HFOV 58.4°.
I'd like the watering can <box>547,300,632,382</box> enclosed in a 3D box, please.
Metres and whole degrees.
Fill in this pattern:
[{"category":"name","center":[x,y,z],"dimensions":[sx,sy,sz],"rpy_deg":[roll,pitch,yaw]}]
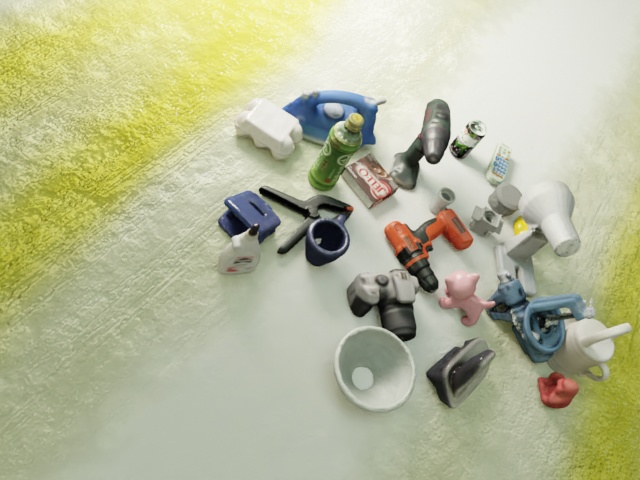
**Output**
[{"category":"watering can","center":[0.582,0.215,1.244],"dimensions":[0.101,0.194,0.172],"rpy_deg":[-29,76,-32]}]

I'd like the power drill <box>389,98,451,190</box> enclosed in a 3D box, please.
[{"category":"power drill","center":[0.241,-0.213,1.339],"dimensions":[0.076,0.208,0.230],"rpy_deg":[23,56,-8]}]

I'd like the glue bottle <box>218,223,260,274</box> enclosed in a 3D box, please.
[{"category":"glue bottle","center":[-0.141,0.014,1.079],"dimensions":[0.078,0.173,0.037],"rpy_deg":[-7,65,-25]}]

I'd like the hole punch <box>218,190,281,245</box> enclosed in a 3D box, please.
[{"category":"hole punch","center":[-0.140,-0.051,1.166],"dimensions":[0.108,0.091,0.101],"rpy_deg":[44,56,6]}]

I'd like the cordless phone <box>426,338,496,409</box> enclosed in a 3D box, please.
[{"category":"cordless phone","center":[0.307,0.244,1.123],"dimensions":[0.148,0.185,0.094],"rpy_deg":[-36,79,-33]}]

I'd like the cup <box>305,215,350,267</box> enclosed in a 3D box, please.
[{"category":"cup","center":[0.011,0.004,1.193],"dimensions":[0.091,0.095,0.118],"rpy_deg":[34,55,0]}]

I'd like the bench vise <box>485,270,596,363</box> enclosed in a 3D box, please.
[{"category":"bench vise","center":[0.459,0.151,1.216],"dimensions":[0.207,0.219,0.122],"rpy_deg":[40,56,3]}]

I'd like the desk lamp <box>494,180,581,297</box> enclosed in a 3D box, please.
[{"category":"desk lamp","center":[0.509,-0.004,1.326],"dimensions":[0.118,0.213,0.203],"rpy_deg":[11,59,-15]}]

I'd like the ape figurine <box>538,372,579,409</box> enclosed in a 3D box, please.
[{"category":"ape figurine","center":[0.513,0.320,1.219],"dimensions":[0.078,0.092,0.076],"rpy_deg":[-35,79,-33]}]

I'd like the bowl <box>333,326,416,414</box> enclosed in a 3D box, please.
[{"category":"bowl","center":[0.095,0.255,1.098],"dimensions":[0.168,0.074,0.167],"rpy_deg":[10,59,-17]}]

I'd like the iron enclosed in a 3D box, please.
[{"category":"iron","center":[0.025,-0.304,1.344],"dimensions":[0.259,0.141,0.118],"rpy_deg":[6,60,-19]}]

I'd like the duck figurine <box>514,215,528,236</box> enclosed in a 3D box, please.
[{"category":"duck figurine","center":[0.539,-0.038,1.435],"dimensions":[0.077,0.086,0.104],"rpy_deg":[26,56,-6]}]

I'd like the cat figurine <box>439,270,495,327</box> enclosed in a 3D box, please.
[{"category":"cat figurine","center":[0.318,0.116,1.240],"dimensions":[0.128,0.117,0.067],"rpy_deg":[35,55,0]}]

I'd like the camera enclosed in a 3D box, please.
[{"category":"camera","center":[0.143,0.135,1.169],"dimensions":[0.143,0.100,0.136],"rpy_deg":[2,62,-21]}]

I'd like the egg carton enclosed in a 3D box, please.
[{"category":"egg carton","center":[-0.115,-0.254,1.303],"dimensions":[0.150,0.069,0.107],"rpy_deg":[32,55,-2]}]
